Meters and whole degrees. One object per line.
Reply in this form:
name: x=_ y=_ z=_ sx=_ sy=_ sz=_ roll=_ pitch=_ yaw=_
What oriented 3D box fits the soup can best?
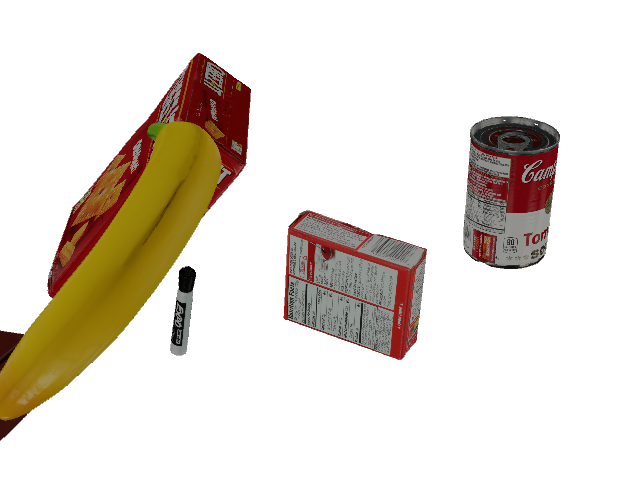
soup can: x=0.147 y=-0.037 z=0.835 sx=0.068 sy=0.102 sz=0.068 roll=0 pitch=28 yaw=0

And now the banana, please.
banana: x=-0.092 y=0.003 z=0.519 sx=0.037 sy=0.197 sz=0.070 roll=41 pitch=-42 yaw=-19

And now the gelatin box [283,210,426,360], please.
gelatin box: x=0.021 y=0.028 z=0.686 sx=0.089 sy=0.073 sz=0.030 roll=18 pitch=37 yaw=22

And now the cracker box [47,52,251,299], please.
cracker box: x=-0.154 y=-0.048 z=0.966 sx=0.072 sy=0.214 sz=0.164 roll=34 pitch=24 yaw=-20

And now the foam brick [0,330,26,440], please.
foam brick: x=-0.225 y=0.098 z=0.684 sx=0.053 sy=0.051 sz=0.078 roll=7 pitch=29 yaw=22

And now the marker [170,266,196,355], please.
marker: x=-0.151 y=0.077 z=1.176 sx=0.020 sy=0.121 sz=0.020 roll=8 pitch=37 yaw=-6
